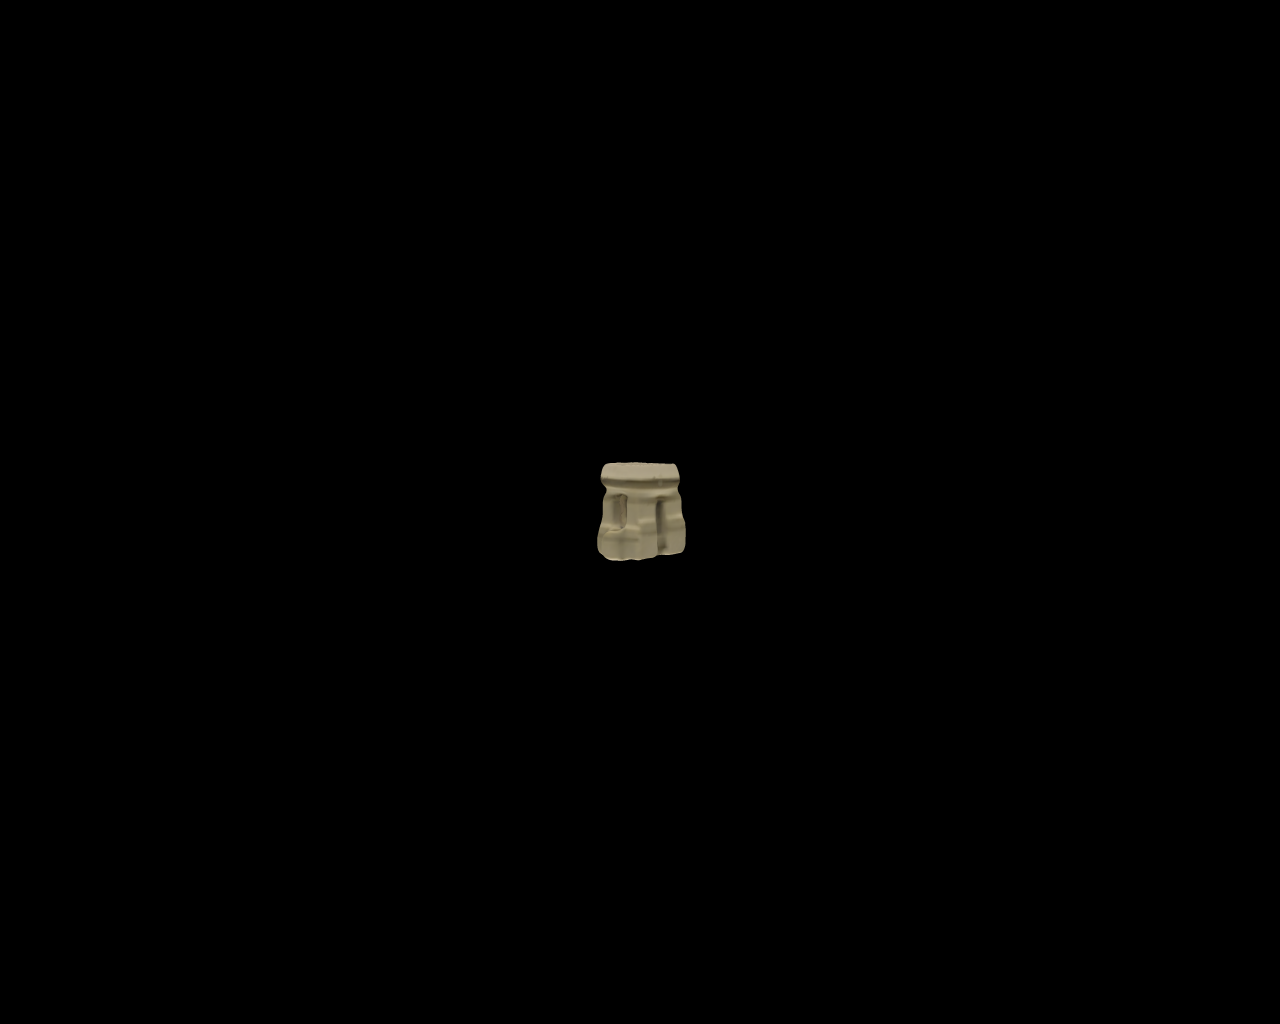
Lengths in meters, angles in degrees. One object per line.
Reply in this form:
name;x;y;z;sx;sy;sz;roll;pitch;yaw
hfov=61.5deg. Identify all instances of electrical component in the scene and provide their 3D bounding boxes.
electrical component;0.001;-0.003;0.650;0.048;0.055;0.066;6;9;43
